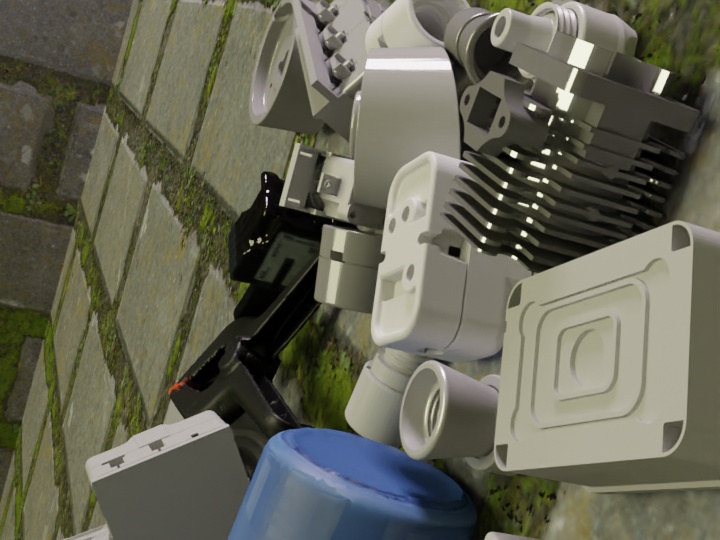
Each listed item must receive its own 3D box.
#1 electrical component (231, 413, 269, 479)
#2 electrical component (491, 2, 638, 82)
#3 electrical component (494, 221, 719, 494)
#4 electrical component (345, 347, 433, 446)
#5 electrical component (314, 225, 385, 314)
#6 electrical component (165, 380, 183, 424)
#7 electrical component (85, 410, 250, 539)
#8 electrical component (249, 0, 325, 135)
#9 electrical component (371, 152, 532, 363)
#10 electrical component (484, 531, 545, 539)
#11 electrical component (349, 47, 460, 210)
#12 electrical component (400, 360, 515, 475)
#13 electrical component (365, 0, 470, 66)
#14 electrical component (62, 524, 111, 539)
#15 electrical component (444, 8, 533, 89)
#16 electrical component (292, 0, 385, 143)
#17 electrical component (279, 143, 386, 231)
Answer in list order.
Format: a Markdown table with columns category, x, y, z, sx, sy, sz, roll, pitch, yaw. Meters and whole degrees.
| category | x | y | z | sx | sy | sz | roll | pitch | yaw |
| --- | --- | --- | --- | --- | --- | --- | --- | --- | --- |
| electrical component | -0.098 | 0.154 | 0.825 | 0.056 | 0.050 | 0.089 | 141 | 139 | -58 |
| electrical component | 0.090 | -0.101 | 0.487 | 0.043 | 0.062 | 0.043 | -166 | 90 | -69 |
| electrical component | 0.102 | 0.036 | 0.378 | 0.113 | 0.057 | 0.078 | 152 | 129 | -63 |
| electrical component | 0.021 | 0.060 | 0.594 | 0.040 | 0.040 | 0.078 | -118 | 46 | -60 |
| electrical component | 0.000 | 0.000 | 0.667 | 0.055 | 0.055 | 0.047 | -159 | 80 | -69 |
| electrical component | -0.135 | 0.155 | 0.910 | 0.078 | 0.057 | 0.113 | -158 | 82 | -69 |
| electrical component | -0.106 | 0.177 | 0.687 | 0.062 | 0.089 | 0.150 | 13 | 123 | 71 |
| electrical component | -0.043 | -0.161 | 0.867 | 0.108 | 0.060 | 0.108 | -166 | 90 | -69 |
| electrical component | 0.047 | -0.004 | 0.540 | 0.054 | 0.059 | 0.095 | 155 | 126 | -64 |
| electrical component | 0.071 | 0.153 | 0.398 | 0.083 | 0.047 | 0.075 | -135 | 61 | -66 |
| electrical component | 0.028 | -0.079 | 0.619 | 0.099 | 0.064 | 0.099 | 6 | -90 | -86 |
| electrical component | 0.052 | 0.068 | 0.488 | 0.045 | 0.055 | 0.045 | -166 | 90 | -69 |
| electrical component | 0.038 | -0.144 | 0.660 | 0.047 | 0.055 | 0.055 | -37 | 43 | 54 |
| electrical component | -0.165 | 0.279 | 0.772 | 0.105 | 0.060 | 0.186 | 134 | 117 | -82 |
| electrical component | 0.070 | -0.122 | 0.584 | 0.065 | 0.044 | 0.044 | -119 | 46 | -67 |
| electrical component | -0.002 | -0.143 | 0.736 | 0.063 | 0.079 | 0.121 | -39 | 35 | 20 |
| electrical component | -0.007 | -0.051 | 0.698 | 0.064 | 0.081 | 0.042 | 20 | 97 | 47 |
